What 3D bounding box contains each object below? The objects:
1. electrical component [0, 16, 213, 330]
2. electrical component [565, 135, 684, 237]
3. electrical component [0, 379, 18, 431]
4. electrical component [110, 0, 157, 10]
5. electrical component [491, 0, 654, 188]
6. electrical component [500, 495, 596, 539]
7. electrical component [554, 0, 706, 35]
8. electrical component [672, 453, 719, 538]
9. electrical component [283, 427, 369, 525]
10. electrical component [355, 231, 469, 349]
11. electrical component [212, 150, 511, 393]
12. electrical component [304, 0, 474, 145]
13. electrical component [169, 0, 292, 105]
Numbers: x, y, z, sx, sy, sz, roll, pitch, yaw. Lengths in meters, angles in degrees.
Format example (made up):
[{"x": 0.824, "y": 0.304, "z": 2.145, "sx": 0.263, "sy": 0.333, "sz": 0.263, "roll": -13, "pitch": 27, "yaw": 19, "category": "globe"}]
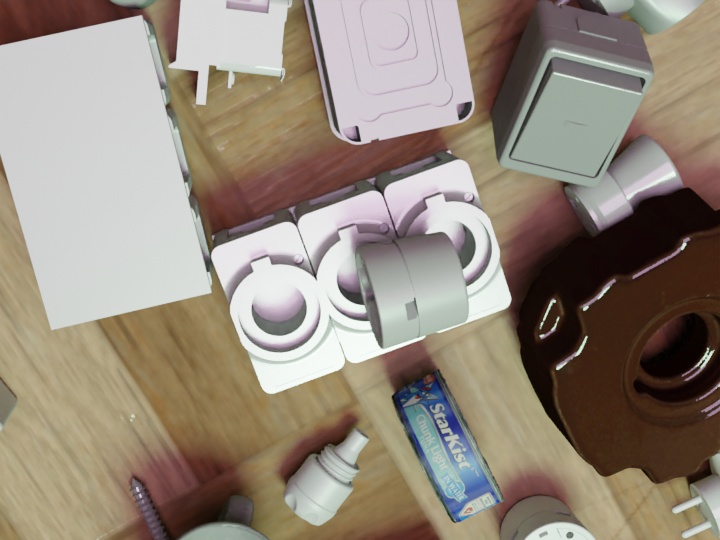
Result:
[{"x": -0.141, "y": -0.055, "z": 0.589, "sx": 0.089, "sy": 0.061, "sz": 0.150, "roll": -13, "pitch": 103, "yaw": -4, "category": "electrical component"}, {"x": 0.155, "y": -0.047, "z": 0.633, "sx": 0.055, "sy": 0.045, "sz": 0.045, "roll": -32, "pitch": 104, "yaw": 1, "category": "electrical component"}, {"x": -0.256, "y": 0.077, "z": 0.613, "sx": 0.083, "sy": 0.047, "sz": 0.075, "roll": -35, "pitch": 104, "yaw": 2, "category": "electrical component"}, {"x": -0.108, "y": -0.185, "z": 0.566, "sx": 0.054, "sy": 0.059, "sz": 0.095, "roll": 43, "pitch": 95, "yaw": -13, "category": "electrical component"}, {"x": 0.114, "y": -0.089, "z": 0.598, "sx": 0.062, "sy": 0.061, "sz": 0.096, "roll": 12, "pitch": 131, "yaw": -9, "category": "electrical component"}, {"x": 0.118, "y": 0.174, "z": 0.675, "sx": 0.055, "sy": 0.047, "sz": 0.055, "roll": -1, "pitch": 102, "yaw": -6, "category": "electrical component"}, {"x": 0.145, "y": -0.165, "z": 0.606, "sx": 0.079, "sy": 0.044, "sz": 0.077, "roll": -40, "pitch": 103, "yaw": 3, "category": "electrical component"}, {"x": 0.238, "y": 0.145, "z": 0.683, "sx": 0.079, "sy": 0.044, "sz": 0.077, "roll": -24, "pitch": 104, "yaw": -1, "category": "electrical component"}, {"x": -0.017, "y": 0.123, "z": 0.656, "sx": 0.035, "sy": 0.035, "sz": 0.061, "roll": 37, "pitch": 94, "yaw": -12, "category": "electrical component"}, {"x": 0.027, "y": 0.009, "z": 0.561, "sx": 0.047, "sy": 0.055, "sz": 0.055, "roll": -14, "pitch": 103, "yaw": -7, "category": "electrical component"}, {"x": 0.000, "y": 0.000, "z": 0.617, "sx": 0.150, "sy": 0.061, "sz": 0.089, "roll": -20, "pitch": 104, "yaw": -2, "category": "electrical component"}, {"x": 0.013, "y": -0.131, "z": 0.592, "sx": 0.078, "sy": 0.057, "sz": 0.113, "roll": -13, "pitch": 103, "yaw": -3, "category": "electrical component"}, {"x": -0.071, "y": -0.131, "z": 0.591, "sx": 0.064, "sy": 0.042, "sz": 0.081, "roll": 5, "pitch": 102, "yaw": -9, "category": "electrical component"}]
